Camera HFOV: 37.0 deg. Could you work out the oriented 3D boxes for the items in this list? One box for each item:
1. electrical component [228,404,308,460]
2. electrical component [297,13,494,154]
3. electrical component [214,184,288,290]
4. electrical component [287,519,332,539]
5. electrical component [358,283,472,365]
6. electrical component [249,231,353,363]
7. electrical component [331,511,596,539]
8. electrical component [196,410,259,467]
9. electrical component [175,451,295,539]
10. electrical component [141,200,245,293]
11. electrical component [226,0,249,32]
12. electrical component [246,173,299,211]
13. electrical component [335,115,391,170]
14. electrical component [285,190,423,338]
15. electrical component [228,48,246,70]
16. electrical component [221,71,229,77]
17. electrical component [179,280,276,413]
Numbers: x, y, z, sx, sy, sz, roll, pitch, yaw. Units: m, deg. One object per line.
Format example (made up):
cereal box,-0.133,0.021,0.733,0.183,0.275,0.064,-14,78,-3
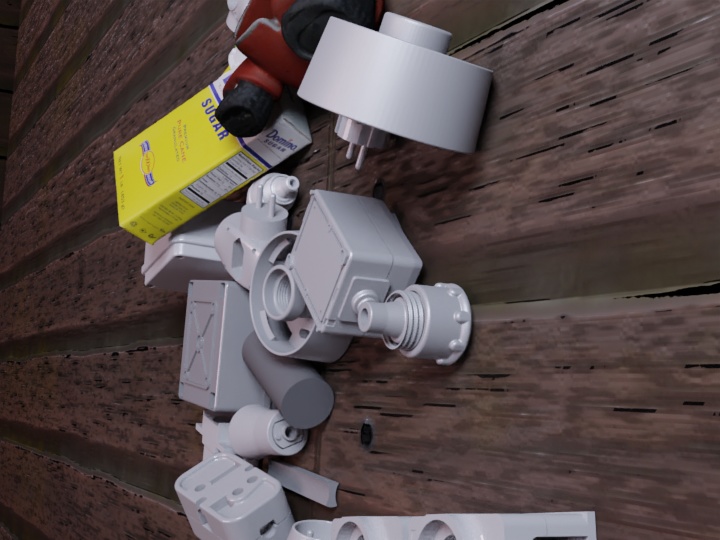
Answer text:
electrical component,-0.069,0.125,0.831,0.065,0.044,0.044,-14,72,58
electrical component,0.024,-0.112,0.617,0.108,0.108,0.060,40,115,60
electrical component,-0.077,-0.028,0.850,0.077,0.043,0.079,36,128,44
electrical component,-0.037,0.210,0.740,0.079,0.043,0.077,16,99,64
electrical component,0.030,0.029,0.618,0.048,0.062,0.048,-24,63,61
electrical component,-0.035,0.018,0.785,0.099,0.064,0.099,-7,81,50
electrical component,0.043,0.181,0.560,0.186,0.060,0.105,-26,61,61
electrical component,-0.109,0.154,0.906,0.081,0.042,0.063,-163,79,-65
electrical component,-0.093,0.187,0.824,0.095,0.054,0.059,16,130,51
electrical component,-0.150,-0.021,0.990,0.113,0.078,0.057,-33,52,59
electrical component,-0.097,-0.235,0.966,0.079,0.044,0.077,-61,34,40
electrical component,-0.068,-0.063,0.878,0.061,0.035,0.035,-22,65,59
electrical component,0.006,-0.105,0.717,0.065,0.047,0.076,54,132,55
electrical component,0.000,0.000,0.690,0.061,0.061,0.096,-69,29,28
electrical component,-0.081,-0.189,0.924,0.062,0.048,0.048,-45,45,44
electrical component,-0.101,-0.146,0.958,0.048,0.048,0.062,-59,42,42
electrical component,-0.110,0.063,0.912,0.109,0.056,0.108,0,84,65
